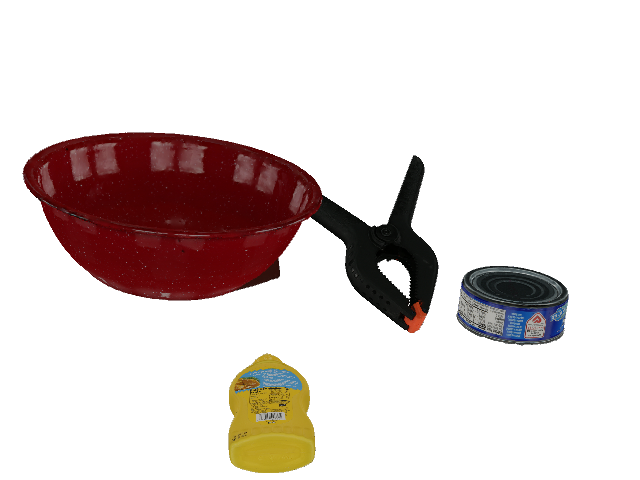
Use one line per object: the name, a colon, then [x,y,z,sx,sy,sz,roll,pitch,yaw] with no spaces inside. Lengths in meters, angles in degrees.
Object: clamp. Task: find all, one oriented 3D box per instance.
clamp: [0.051,-0.001,1.076,0.164,0.210,0.036,-4,-36,-15]

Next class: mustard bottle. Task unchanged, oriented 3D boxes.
mustard bottle: [-0.060,0.192,1.254,0.096,0.058,0.191,-4,27,-3]

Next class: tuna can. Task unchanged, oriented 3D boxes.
tuna can: [0.153,0.050,0.849,0.086,0.034,0.086,4,20,-2]

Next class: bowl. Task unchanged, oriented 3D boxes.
bowl: [-0.082,-0.010,0.590,0.162,0.055,0.162,7,21,-3]

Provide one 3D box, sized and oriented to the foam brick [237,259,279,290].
foam brick: [-0.067,-0.008,0.839,0.053,0.078,0.051,-16,31,-18]
